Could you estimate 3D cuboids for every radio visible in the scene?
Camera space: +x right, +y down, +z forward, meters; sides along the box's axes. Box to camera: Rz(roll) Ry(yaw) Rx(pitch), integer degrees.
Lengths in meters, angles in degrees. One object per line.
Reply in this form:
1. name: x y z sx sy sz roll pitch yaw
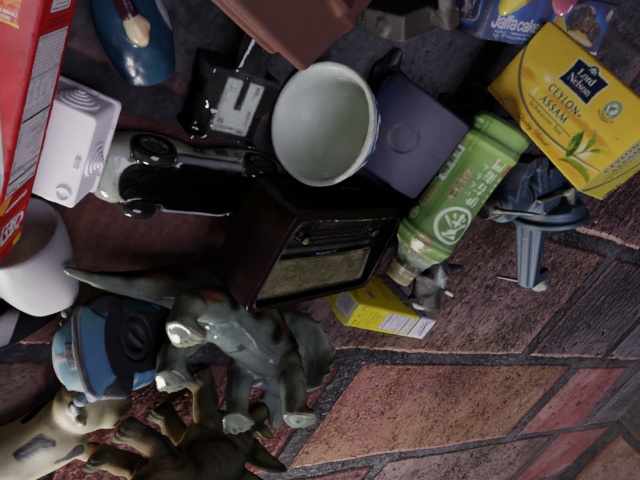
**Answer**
1. radio: -0.001 -0.002 0.619 0.229 0.073 0.131 -7 132 -53

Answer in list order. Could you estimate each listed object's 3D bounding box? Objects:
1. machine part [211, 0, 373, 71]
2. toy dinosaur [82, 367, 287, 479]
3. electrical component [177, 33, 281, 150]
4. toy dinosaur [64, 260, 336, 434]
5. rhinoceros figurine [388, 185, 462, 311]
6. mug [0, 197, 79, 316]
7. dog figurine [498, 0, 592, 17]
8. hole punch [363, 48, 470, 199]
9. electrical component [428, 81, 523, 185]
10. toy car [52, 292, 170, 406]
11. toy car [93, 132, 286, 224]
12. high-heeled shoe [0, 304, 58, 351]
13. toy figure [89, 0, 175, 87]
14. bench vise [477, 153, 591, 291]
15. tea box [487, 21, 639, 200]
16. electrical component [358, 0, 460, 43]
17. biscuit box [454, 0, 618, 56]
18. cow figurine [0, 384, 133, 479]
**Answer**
1. machine part: -0.069 -0.212 0.335 0.087 0.201 0.201 -44 138 11
2. toy dinosaur: -0.146 0.285 0.727 0.105 0.198 0.471 -43 171 22
3. electrical component: -0.080 -0.147 0.499 0.075 0.048 0.119 1 125 -35
4. toy dinosaur: -0.104 0.101 0.641 0.131 0.192 0.404 -25 124 16
5. rhinoceros figurine: 0.151 0.012 0.748 0.073 0.112 0.190 -18 126 -23
6. mug: -0.279 0.030 0.501 0.109 0.081 0.107 -27 146 -19
7. dog figurine: 0.206 -0.310 0.460 0.191 0.109 0.219 8 105 -32
8. hole punch: 0.089 -0.122 0.608 0.115 0.092 0.142 20 117 -39
9. electrical component: 0.193 -0.134 0.686 0.115 0.058 0.134 -5 129 -33
10. toy car: -0.234 0.115 0.590 0.103 0.109 0.161 -12 176 16
11. toy car: -0.124 -0.060 0.542 0.201 0.056 0.073 3 124 -38
12. high-heeled shoe: -0.375 0.045 0.481 0.249 0.086 0.145 -15 105 -46
13. toy figure: -0.155 -0.193 0.400 0.058 0.064 0.154 -53 144 -36
14. bench vise: 0.322 -0.021 0.810 0.223 0.129 0.240 -27 121 -38
15. tea box: 0.270 -0.137 0.566 0.068 0.170 0.098 9 132 -42
16. electrical component: 0.082 -0.223 0.508 0.078 0.102 0.045 -27 133 -25
17. biscuit box: 0.243 -0.255 0.608 0.203 0.063 0.059 -7 128 -30
18. cow figurine: -0.320 0.225 0.646 0.195 0.086 0.127 -28 143 -9
